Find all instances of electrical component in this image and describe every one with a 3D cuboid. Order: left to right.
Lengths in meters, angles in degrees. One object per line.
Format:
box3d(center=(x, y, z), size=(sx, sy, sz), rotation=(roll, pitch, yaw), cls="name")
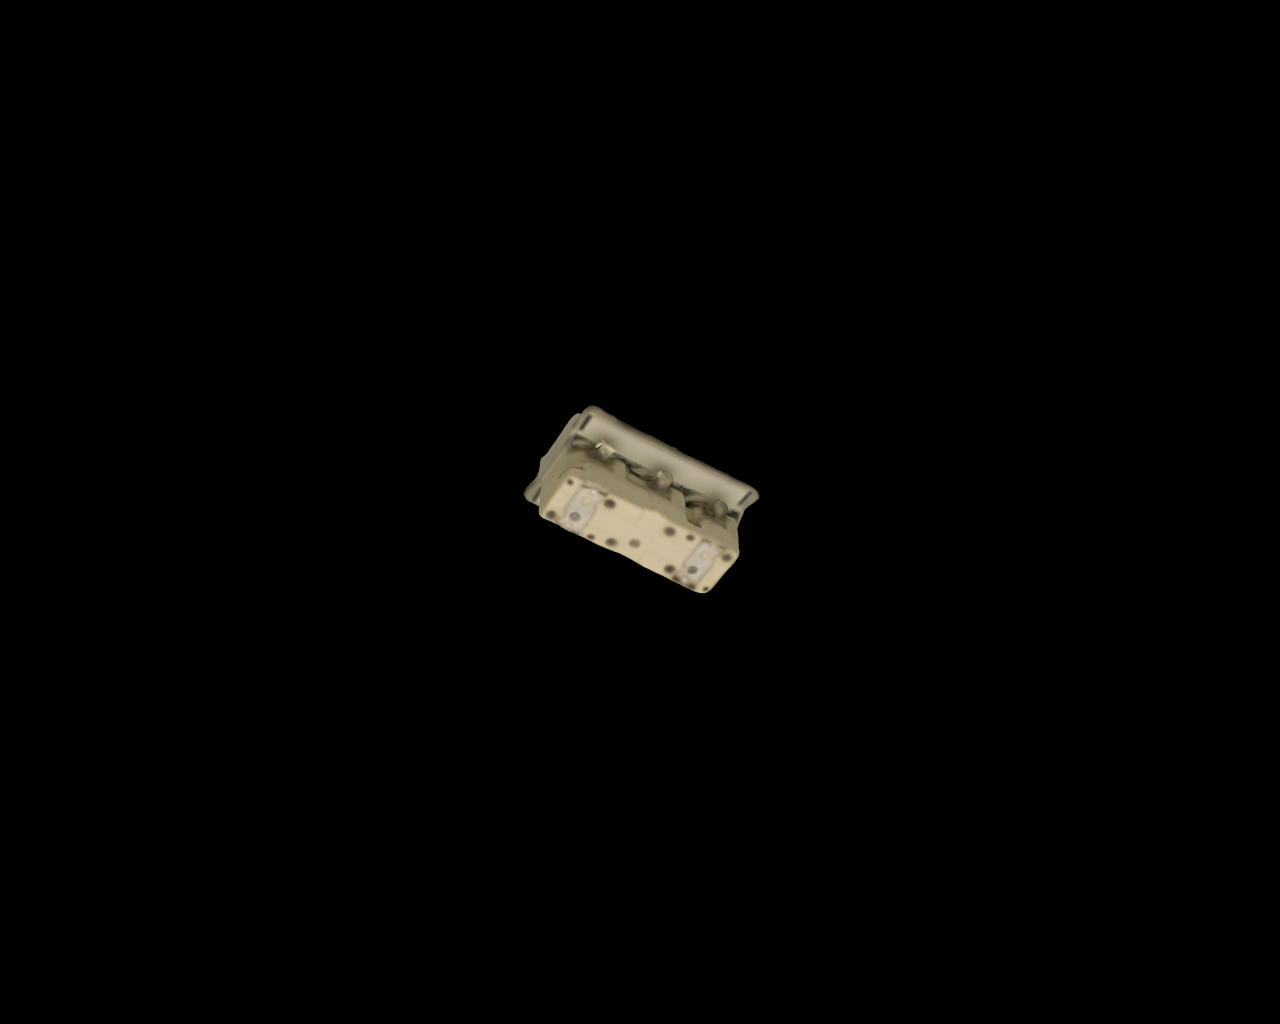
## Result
box3d(center=(0.001, -0.003, 0.650), size=(0.121, 0.078, 0.063), rotation=(27, 33, -19), cls="electrical component")
